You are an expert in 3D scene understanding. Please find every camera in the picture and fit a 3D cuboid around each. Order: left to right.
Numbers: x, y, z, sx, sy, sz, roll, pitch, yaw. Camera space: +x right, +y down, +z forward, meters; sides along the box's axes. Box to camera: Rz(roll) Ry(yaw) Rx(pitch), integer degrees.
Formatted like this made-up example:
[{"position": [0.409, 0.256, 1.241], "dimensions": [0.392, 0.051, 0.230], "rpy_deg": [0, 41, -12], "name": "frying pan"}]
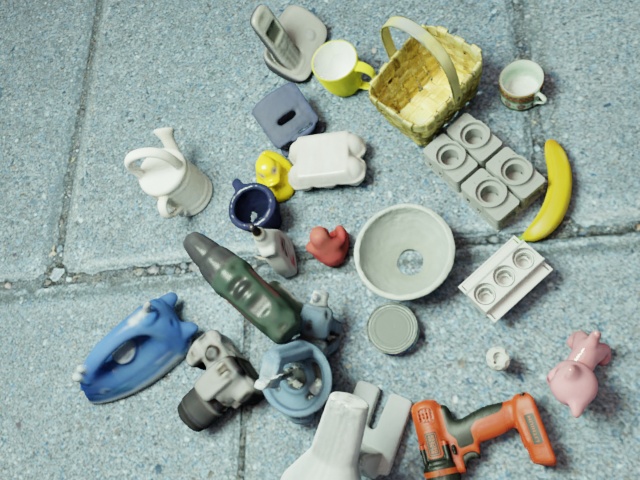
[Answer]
[{"position": [-0.187, 0.246, 0.975], "dimensions": [0.137, 0.101, 0.143], "rpy_deg": [-43, 64, -1], "name": "camera"}]

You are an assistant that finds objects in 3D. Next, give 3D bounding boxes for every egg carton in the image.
[{"position": [0.014, -0.146, 1.069], "dimensions": [0.150, 0.069, 0.107], "rpy_deg": [-6, 69, 16], "name": "egg carton"}]

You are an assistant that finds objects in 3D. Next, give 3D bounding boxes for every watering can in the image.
[{"position": [-0.295, -0.131, 1.092], "dimensions": [0.101, 0.194, 0.172], "rpy_deg": [-29, 65, 6], "name": "watering can"}]

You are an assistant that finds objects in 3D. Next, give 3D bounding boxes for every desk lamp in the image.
[{"position": [0.037, 0.302, 0.821], "dimensions": [0.117, 0.214, 0.203], "rpy_deg": [17, 77, 22], "name": "desk lamp"}]

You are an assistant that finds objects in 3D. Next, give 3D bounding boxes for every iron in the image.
[{"position": [-0.352, 0.201, 1.020], "dimensions": [0.258, 0.142, 0.118], "rpy_deg": [-42, 64, 0], "name": "iron"}]

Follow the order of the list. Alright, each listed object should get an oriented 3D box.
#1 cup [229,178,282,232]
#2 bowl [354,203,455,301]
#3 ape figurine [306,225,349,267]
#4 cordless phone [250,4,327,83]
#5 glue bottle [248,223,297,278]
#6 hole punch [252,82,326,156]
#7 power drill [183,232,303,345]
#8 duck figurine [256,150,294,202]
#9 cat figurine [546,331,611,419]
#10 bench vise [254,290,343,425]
[{"position": [-0.117, -0.057, 1.064], "dimensions": [0.091, 0.095, 0.117], "rpy_deg": [-38, 64, 2], "name": "cup"}, {"position": [0.145, 0.028, 0.962], "dimensions": [0.167, 0.075, 0.167], "rpy_deg": [-6, 70, 16], "name": "bowl"}, {"position": [0.009, 0.004, 1.004], "dimensions": [0.077, 0.092, 0.076], "rpy_deg": [-11, 68, 14], "name": "ape figurine"}, {"position": [-0.066, -0.415, 1.126], "dimensions": [0.094, 0.185, 0.148], "rpy_deg": [16, 76, 22], "name": "cordless phone"}, {"position": [-0.086, 0.007, 0.988], "dimensions": [0.037, 0.173, 0.078], "rpy_deg": [-20, 66, 10], "name": "glue bottle"}, {"position": [-0.060, -0.235, 1.112], "dimensions": [0.108, 0.091, 0.101], "rpy_deg": [-36, 64, 3], "name": "hole punch"}, {"position": [-0.109, 0.089, 0.946], "dimensions": [0.229, 0.209, 0.075], "rpy_deg": [39, 86, 25], "name": "power drill"}, {"position": [-0.094, -0.133, 1.089], "dimensions": [0.077, 0.086, 0.104], "rpy_deg": [-23, 66, 9], "name": "duck figurine"}, {"position": [0.367, 0.185, 0.812], "dimensions": [0.067, 0.118, 0.128], "rpy_deg": [27, 81, 24], "name": "cat figurine"}, {"position": [-0.044, 0.175, 0.889], "dimensions": [0.121, 0.220, 0.207], "rpy_deg": [-7, 69, 15], "name": "bench vise"}]
